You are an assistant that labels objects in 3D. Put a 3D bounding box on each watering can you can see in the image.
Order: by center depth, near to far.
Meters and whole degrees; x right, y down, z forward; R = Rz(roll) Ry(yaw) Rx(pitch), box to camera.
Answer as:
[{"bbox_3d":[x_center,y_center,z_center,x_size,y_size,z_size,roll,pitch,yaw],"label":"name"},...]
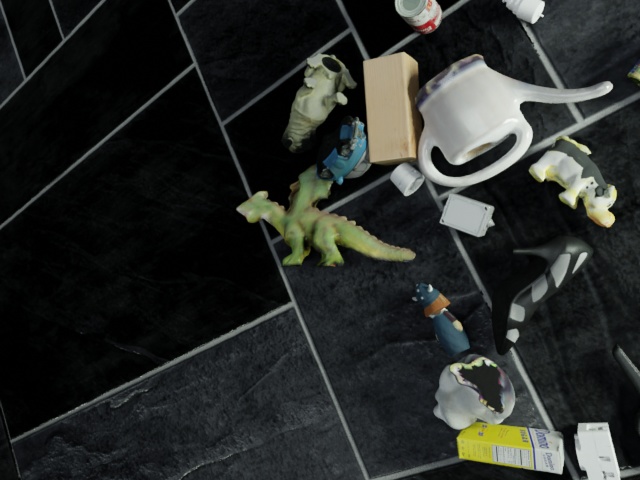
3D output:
[{"bbox_3d":[0.319,-0.247,0.952,0.343,0.104,0.227,-34,75,26],"label":"watering can"}]

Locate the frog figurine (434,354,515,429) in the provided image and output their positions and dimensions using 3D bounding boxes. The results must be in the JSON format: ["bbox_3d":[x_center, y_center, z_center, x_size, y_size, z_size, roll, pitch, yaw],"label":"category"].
[{"bbox_3d":[0.292,0.302,0.991,0.138,0.125,0.155,27,140,17],"label":"frog figurine"}]

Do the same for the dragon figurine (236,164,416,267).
[{"bbox_3d":[0.003,-0.057,1.137,0.409,0.121,0.245,-4,80,20],"label":"dragon figurine"}]
